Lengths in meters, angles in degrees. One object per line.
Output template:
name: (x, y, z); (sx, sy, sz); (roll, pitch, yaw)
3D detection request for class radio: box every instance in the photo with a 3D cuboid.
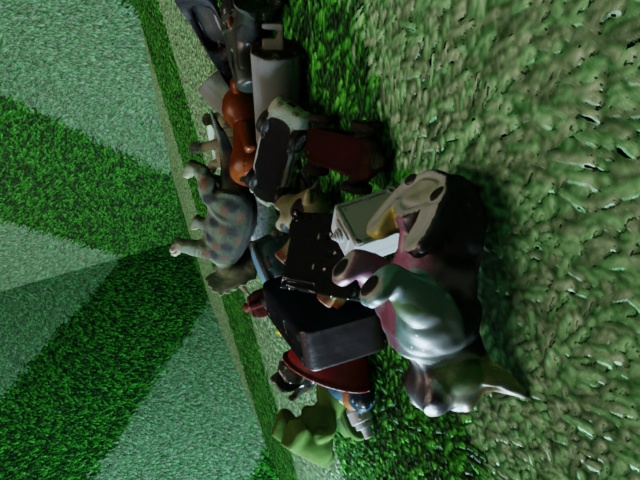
radio: (-0.004, 0.120, 0.886); (0.230, 0.131, 0.073); (-146, 44, -62)

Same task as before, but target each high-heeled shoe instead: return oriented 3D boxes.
high-heeled shoe: (-0.214, -0.383, 0.989); (0.248, 0.086, 0.145); (20, -112, -58)

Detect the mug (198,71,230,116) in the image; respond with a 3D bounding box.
mug: (-0.187, -0.297, 1.131); (0.107, 0.081, 0.109); (51, -161, -7)

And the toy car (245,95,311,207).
toy car: (-0.067, -0.130, 0.847); (0.074, 0.056, 0.201); (32, 138, 11)

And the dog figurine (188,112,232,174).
dog figurine: (-0.161, -0.208, 1.163); (0.191, 0.172, 0.121); (13, 167, 31)

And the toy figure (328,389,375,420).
toy figure: (0.058, 0.267, 0.957); (0.064, 0.058, 0.154); (66, 161, -12)

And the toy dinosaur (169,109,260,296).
toy dinosaur: (-0.188, -0.043, 1.097); (0.192, 0.131, 0.404); (23, 125, 9)

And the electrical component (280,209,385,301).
electrical component: (0.020, 0.022, 0.727); (0.058, 0.134, 0.115); (20, -103, -69)

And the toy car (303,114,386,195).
toy car: (0.028, -0.117, 0.707); (0.202, 0.053, 0.089); (-146, 57, -64)

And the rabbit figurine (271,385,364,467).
rabbit figurine: (0.013, 0.343, 1.043); (0.159, 0.170, 0.121); (32, 165, -7)

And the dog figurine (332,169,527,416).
dog figurine: (0.127, 0.064, 0.519); (0.219, 0.191, 0.109); (43, 170, -23)

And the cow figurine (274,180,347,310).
cow figurine: (-0.002, -0.002, 0.816); (0.195, 0.127, 0.085); (46, -177, 26)

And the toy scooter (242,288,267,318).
toy scooter: (-0.096, 0.127, 1.161); (0.184, 0.135, 0.075); (160, 94, -71)

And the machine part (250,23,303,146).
machine part: (-0.067, -0.225, 0.853); (0.243, 0.079, 0.079); (93, 153, -45)

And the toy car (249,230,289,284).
toy car: (-0.069, 0.037, 1.046); (0.161, 0.103, 0.109); (20, -131, -82)

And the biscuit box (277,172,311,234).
biscuit box: (-0.020, -0.021, 0.924); (0.062, 0.059, 0.203); (101, 147, -55)

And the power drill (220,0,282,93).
power drill: (-0.126, -0.377, 0.883); (0.207, 0.086, 0.232); (150, 111, -67)

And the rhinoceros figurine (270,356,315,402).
rhinoceros figurine: (-0.040, 0.274, 1.116); (0.073, 0.112, 0.190); (48, -172, 18)

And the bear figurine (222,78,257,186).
bear figurine: (-0.119, -0.200, 1.012); (0.120, 0.132, 0.196); (125, 144, -66)
